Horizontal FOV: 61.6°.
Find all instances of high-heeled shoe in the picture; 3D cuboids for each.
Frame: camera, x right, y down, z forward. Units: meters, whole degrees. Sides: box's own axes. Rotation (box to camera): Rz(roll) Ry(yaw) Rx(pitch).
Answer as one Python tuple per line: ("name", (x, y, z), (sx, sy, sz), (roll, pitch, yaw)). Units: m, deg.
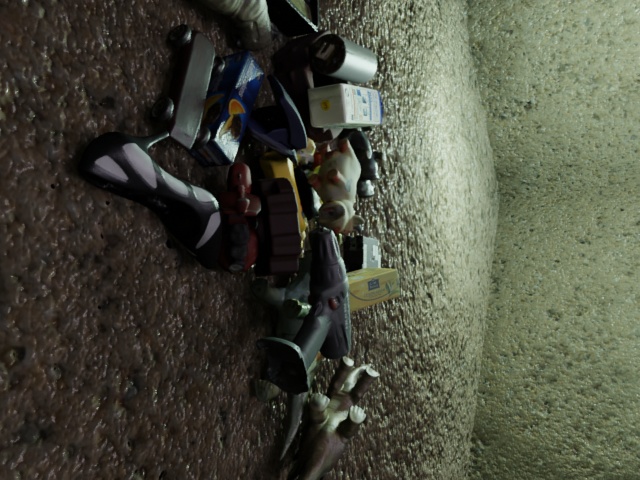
("high-heeled shoe", (-0.219, -0.034, 0.725), (0.145, 0.086, 0.248), (-47, 128, -45))

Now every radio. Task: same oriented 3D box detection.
("radio", (-0.081, -0.498, 1.022), (0.229, 0.073, 0.131), (18, 72, -62))

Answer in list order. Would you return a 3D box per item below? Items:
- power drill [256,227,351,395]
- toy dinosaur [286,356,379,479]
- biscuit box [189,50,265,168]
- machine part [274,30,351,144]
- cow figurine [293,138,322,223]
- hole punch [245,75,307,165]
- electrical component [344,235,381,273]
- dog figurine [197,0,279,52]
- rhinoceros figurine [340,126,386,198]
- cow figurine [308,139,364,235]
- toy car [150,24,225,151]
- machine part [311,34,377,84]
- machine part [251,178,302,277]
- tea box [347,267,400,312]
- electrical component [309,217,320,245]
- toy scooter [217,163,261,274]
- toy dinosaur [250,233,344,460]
("power drill", (-0.017, 0.121, 0.850), (0.207, 0.086, 0.231), (-55, 142, -51))
("toy dinosaur", (0.011, 0.378, 1.032), (0.471, 0.105, 0.198), (-38, 151, -59))
("biscuit box", (-0.152, -0.216, 0.878), (0.062, 0.059, 0.202), (52, 44, -49))
("machine part", (-0.011, -0.321, 1.133), (0.201, 0.087, 0.200), (-57, 136, -46))
("cow figurine", (-0.037, -0.120, 1.095), (0.098, 0.068, 0.167), (-39, 122, -50))
("hole punch", (-0.070, -0.213, 0.938), (0.115, 0.092, 0.142), (30, 20, -37))
("electrical component", (0.110, 0.051, 1.373), (0.134, 0.058, 0.115), (18, 74, -61))
("dog figurine", (-0.151, -0.379, 0.871), (0.172, 0.121, 0.190), (-29, 139, -24))
("rhinoceros figurine", (0.096, -0.197, 1.319), (0.073, 0.112, 0.190), (-13, 88, -46))
("cow figurine", (0.036, -0.091, 1.056), (0.127, 0.086, 0.195), (51, 37, -37))
("toy car", (-0.198, -0.225, 0.799), (0.089, 0.053, 0.202), (37, 52, -51))
("machine part", (0.051, -0.360, 1.082), (0.243, 0.079, 0.079), (-21, 106, -62))
("machine part", (-0.082, -0.020, 0.904), (0.056, 0.179, 0.179), (-5, 93, -20))
("tea box", (0.091, 0.111, 1.229), (0.169, 0.098, 0.068), (-10, 98, -37))
("electrical component", (-0.002, -0.004, 1.196), (0.063, 0.021, 0.093), (-34, 119, -58))
("toy scooter", (-0.126, -0.025, 0.829), (0.135, 0.075, 0.183), (-134, -133, -72))
("toy dinosaur", (-0.039, 0.183, 1.023), (0.192, 0.131, 0.404), (4, 91, -62))
